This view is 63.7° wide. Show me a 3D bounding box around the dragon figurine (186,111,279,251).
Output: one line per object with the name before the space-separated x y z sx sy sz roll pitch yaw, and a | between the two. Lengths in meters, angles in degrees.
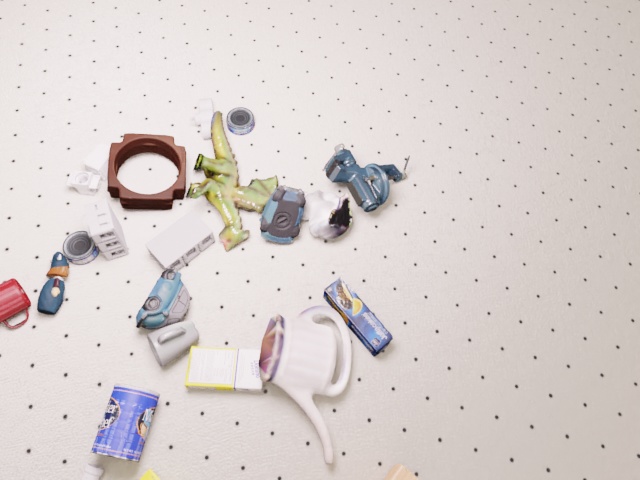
dragon figurine | -0.232 -0.168 1.437 0.242 0.120 0.418 18 64 -16

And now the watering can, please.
watering can | -0.035 0.306 1.171 0.224 0.102 0.355 17 59 -16

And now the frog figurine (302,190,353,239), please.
frog figurine | 0.004 -0.071 1.405 0.159 0.121 0.139 6 66 40
